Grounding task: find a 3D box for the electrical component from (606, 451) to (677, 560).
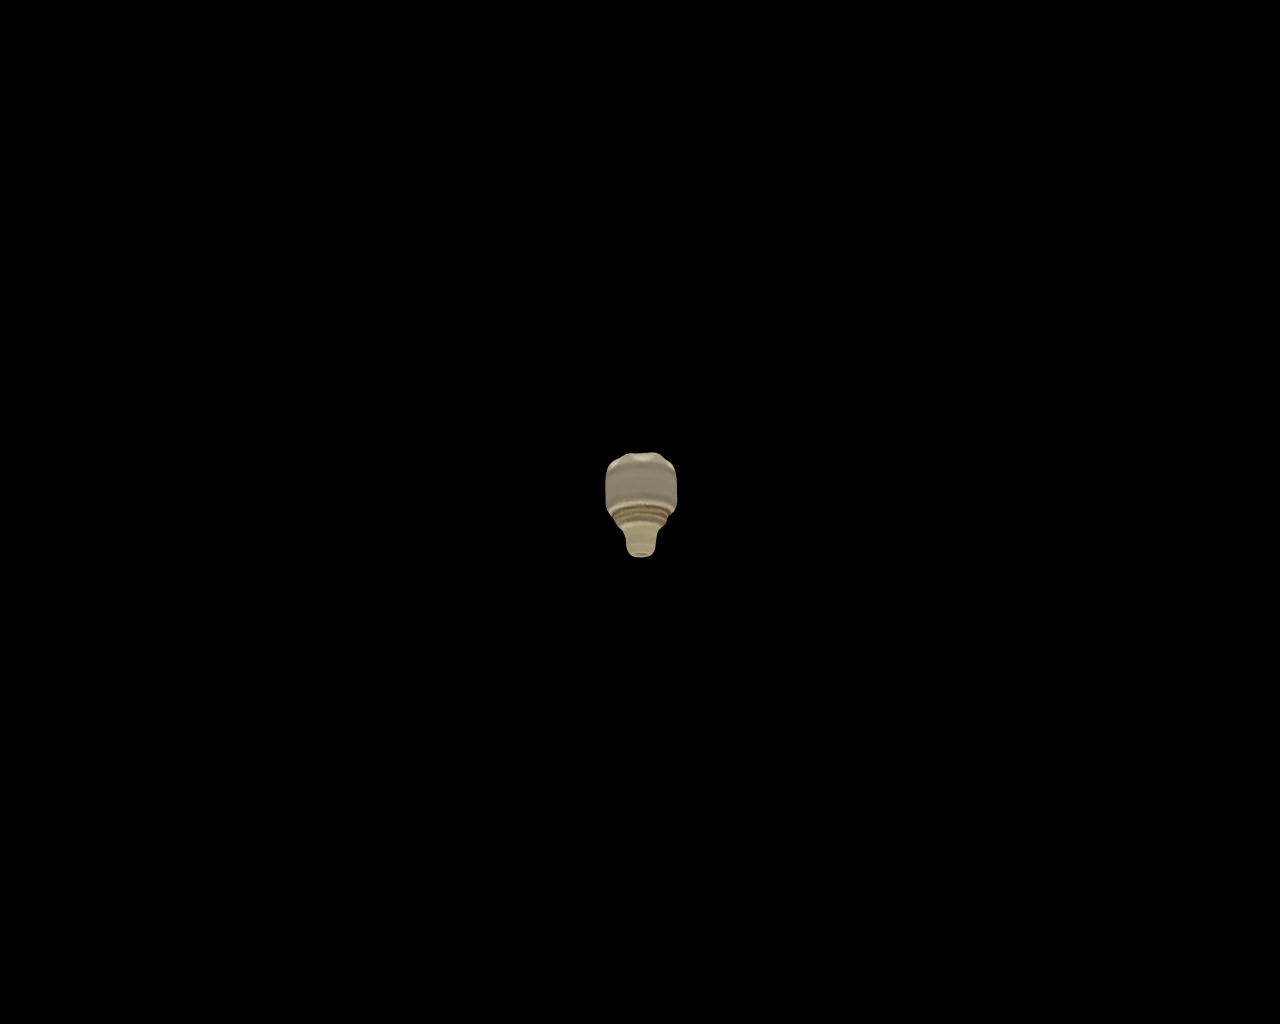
[{"bbox_3d":[0.001,-0.003,0.650,0.043,0.062,0.043,0,-19,0],"label":"electrical component"}]
